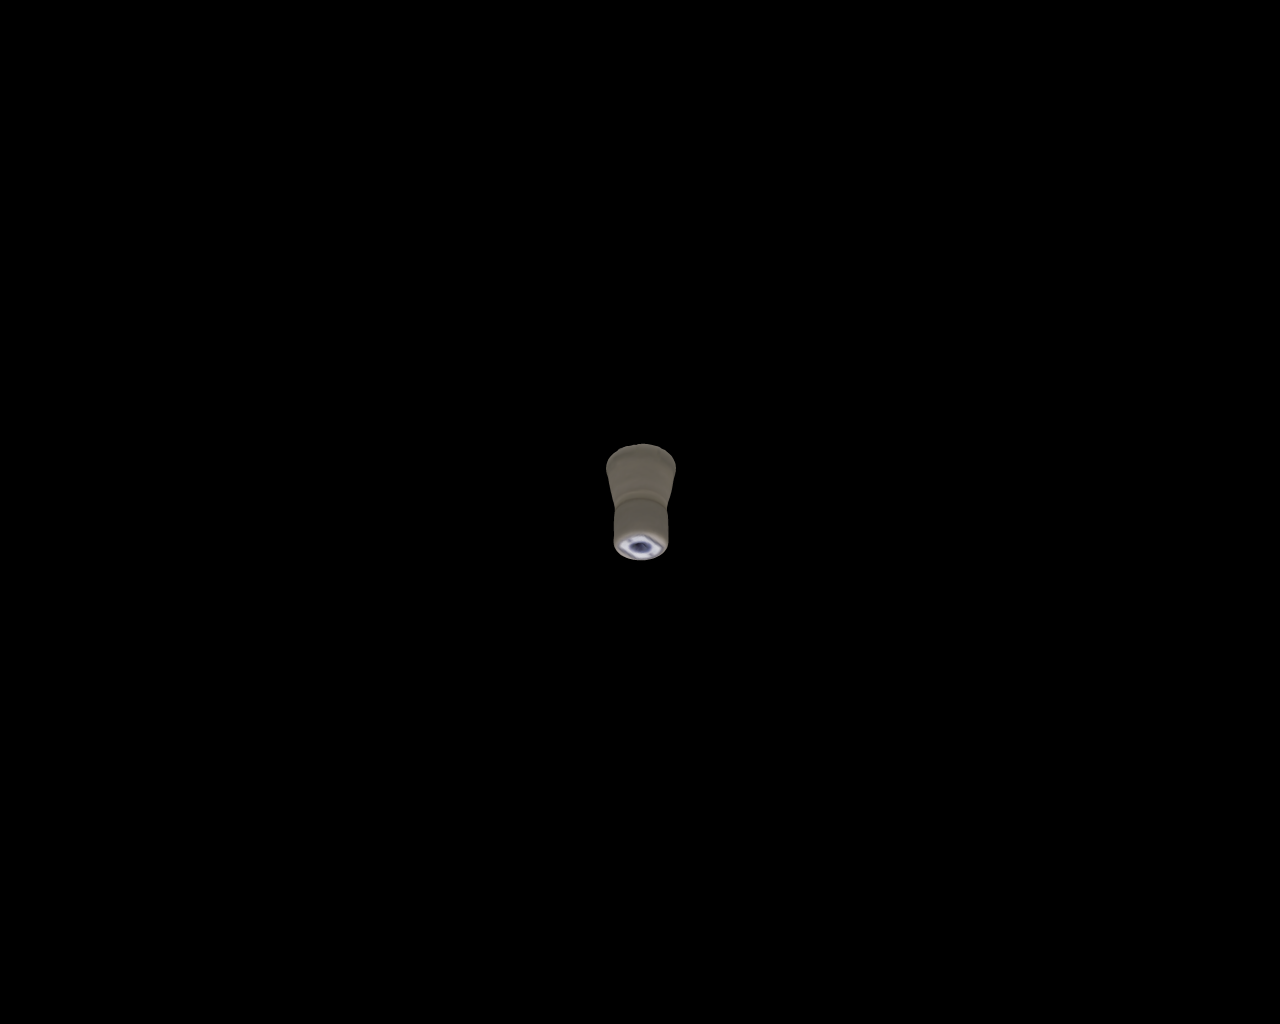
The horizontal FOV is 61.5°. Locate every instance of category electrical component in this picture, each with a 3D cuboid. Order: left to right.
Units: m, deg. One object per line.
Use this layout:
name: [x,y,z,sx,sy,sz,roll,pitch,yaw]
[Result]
electrical component: [0.001,-0.003,0.650,0.044,0.065,0.044,0,-35,0]
